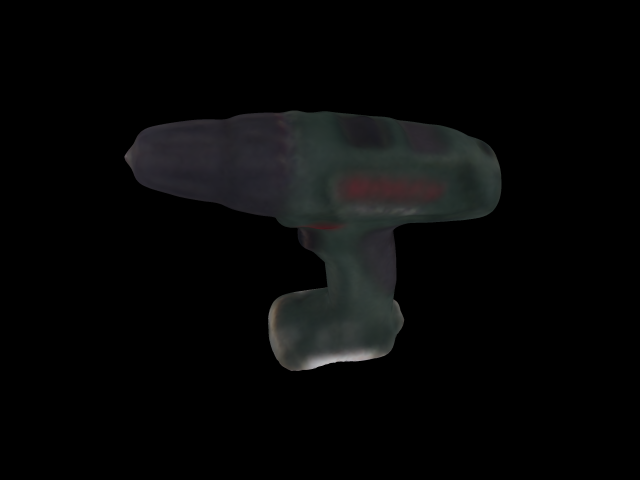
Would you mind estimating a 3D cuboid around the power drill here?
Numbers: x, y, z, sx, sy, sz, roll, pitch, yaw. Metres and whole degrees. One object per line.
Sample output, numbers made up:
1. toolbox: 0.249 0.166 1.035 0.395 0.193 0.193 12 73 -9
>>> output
1. power drill: 0.004 0.001 0.400 0.230 0.208 0.075 -9 46 -8
